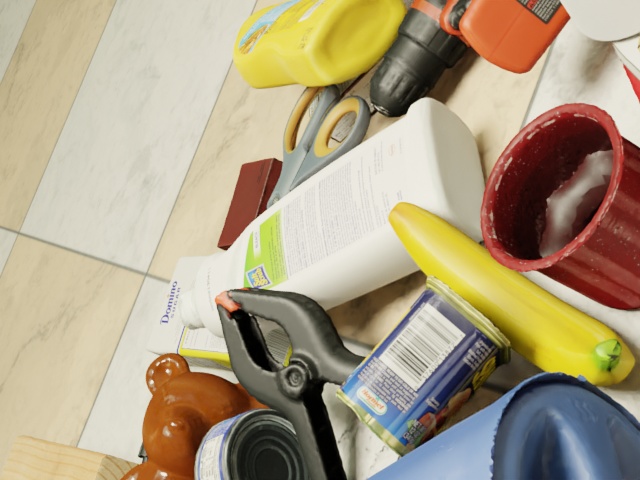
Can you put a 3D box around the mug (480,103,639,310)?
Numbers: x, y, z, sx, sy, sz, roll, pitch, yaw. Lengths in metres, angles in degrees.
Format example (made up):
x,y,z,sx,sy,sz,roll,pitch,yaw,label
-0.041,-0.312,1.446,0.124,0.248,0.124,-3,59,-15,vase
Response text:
x,y,z,sx,sy,sz,roll,pitch,yaw,label
0.138,-0.012,0.569,0.117,0.081,0.093,-13,58,53,mug

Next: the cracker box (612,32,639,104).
x,y,z,sx,sy,sz,roll,pitch,yaw,label
0.231,-0.112,0.509,0.164,0.072,0.213,-43,36,32,cracker box

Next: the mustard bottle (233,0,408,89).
x,y,z,sx,sy,sz,roll,pitch,yaw,label
-0.018,-0.160,0.852,0.096,0.058,0.192,-46,25,-18,mustard bottle

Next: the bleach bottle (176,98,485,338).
x,y,z,sx,sy,sz,roll,pitch,yaw,label
-0.005,0.001,0.752,0.251,0.068,0.102,-26,51,32,bleach bottle

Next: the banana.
x,y,z,sx,sy,sz,roll,pitch,yaw,label
0.109,0.033,0.593,0.037,0.069,0.198,-38,36,-13,banana

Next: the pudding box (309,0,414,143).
x,y,z,sx,sy,sz,roll,pitch,yaw,label
0.034,-0.148,0.873,0.114,0.039,0.090,-43,39,37,pudding box

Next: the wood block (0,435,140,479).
x,y,z,sx,sy,sz,roll,pitch,yaw,label
-0.201,0.229,0.917,0.207,0.090,0.090,-8,62,56,wood block

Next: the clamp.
x,y,z,sx,sy,sz,roll,pitch,yaw,label
0.002,0.085,0.692,0.120,0.039,0.171,-43,74,16,clamp

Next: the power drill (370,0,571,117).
x,y,z,sx,sy,sz,roll,pitch,yaw,label
0.105,-0.154,0.701,0.184,0.057,0.188,-57,15,6,power drill

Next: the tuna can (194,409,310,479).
x,y,z,sx,sy,sz,roll,pitch,yaw,label
-0.040,0.158,0.722,0.034,0.086,0.086,-30,45,42,tuna can

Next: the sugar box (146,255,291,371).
x,y,z,sx,sy,sz,roll,pitch,yaw,label
-0.077,0.061,0.889,0.177,0.048,0.093,-4,63,59,sugar box

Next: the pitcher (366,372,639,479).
x,y,z,sx,sy,sz,roll,pitch,yaw,label
0.053,0.177,0.521,0.243,0.148,0.145,-39,68,43,pitcher

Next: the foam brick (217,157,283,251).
x,y,z,sx,sy,sz,roll,pitch,yaw,label
-0.042,-0.022,0.888,0.053,0.051,0.078,-4,65,55,foam brick

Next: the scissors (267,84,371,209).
x,y,z,sx,sy,sz,roll,pitch,yaw,label
-0.016,-0.034,0.818,0.096,0.016,0.201,3,71,50,scissors

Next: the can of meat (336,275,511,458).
x,y,z,sx,sy,sz,roll,pitch,yaw,label
0.058,0.075,0.597,0.057,0.102,0.084,41,86,16,can of meat

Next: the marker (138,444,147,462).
x,y,z,sx,sy,sz,roll,pitch,yaw,label
-0.141,0.142,0.956,0.020,0.020,0.121,-20,52,50,marker
